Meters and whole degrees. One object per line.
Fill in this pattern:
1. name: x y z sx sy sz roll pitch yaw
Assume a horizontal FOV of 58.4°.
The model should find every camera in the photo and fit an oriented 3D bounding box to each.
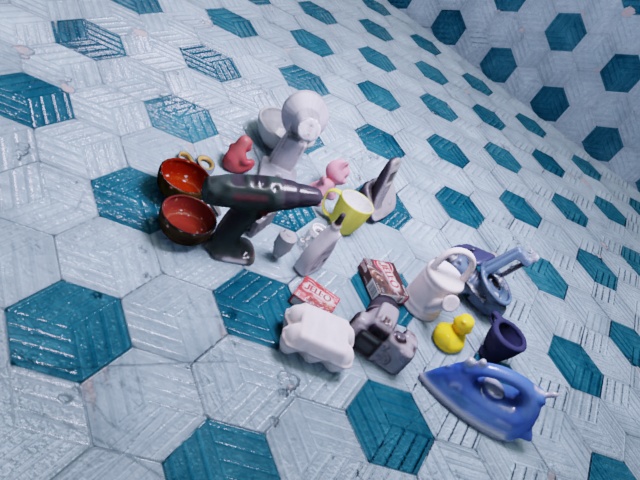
1. camera: 0.138 0.177 1.179 0.143 0.100 0.137 34 36 0

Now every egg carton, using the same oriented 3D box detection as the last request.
1. egg carton: -0.004 0.186 1.085 0.150 0.069 0.107 24 37 -14

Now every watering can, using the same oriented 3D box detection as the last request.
1. watering can: 0.281 0.097 1.303 0.101 0.194 0.172 8 43 -31

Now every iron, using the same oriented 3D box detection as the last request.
1. iron: 0.346 0.301 1.168 0.258 0.141 0.118 29 36 -8

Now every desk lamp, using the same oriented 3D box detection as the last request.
1. desk lamp: -0.058 -0.242 1.404 0.118 0.213 0.203 22 38 -16

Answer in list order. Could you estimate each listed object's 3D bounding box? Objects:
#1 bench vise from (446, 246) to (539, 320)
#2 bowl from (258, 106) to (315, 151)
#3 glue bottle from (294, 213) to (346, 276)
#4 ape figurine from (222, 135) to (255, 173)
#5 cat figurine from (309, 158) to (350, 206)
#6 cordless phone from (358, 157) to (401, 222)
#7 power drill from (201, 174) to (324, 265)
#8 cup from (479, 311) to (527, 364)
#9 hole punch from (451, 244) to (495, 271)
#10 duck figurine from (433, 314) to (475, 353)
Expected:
1. bench vise: 0.411 0.082 1.400 0.208 0.219 0.121 24 37 -15
2. bowl: -0.099 -0.279 1.533 0.168 0.074 0.167 21 38 -18
3. glue bottle: 0.011 0.004 1.214 0.037 0.173 0.078 47 38 17
4. ape figurine: -0.189 -0.210 1.368 0.076 0.092 0.077 -10 54 -44
5. cat figurine: 0.028 -0.160 1.461 0.067 0.117 0.128 43 37 11
6. cordless phone: 0.178 -0.146 1.505 0.094 0.185 0.148 42 37 11
7. power drill: -0.134 -0.047 1.128 0.230 0.208 0.075 11 42 -29
8. cup: 0.409 0.234 1.333 0.092 0.095 0.117 7 44 -33
9. hole punch: 0.398 0.049 1.537 0.109 0.091 0.101 -16 59 -47
10. duck figurine: 0.311 0.203 1.298 0.105 0.086 0.077 -17 59 -47
